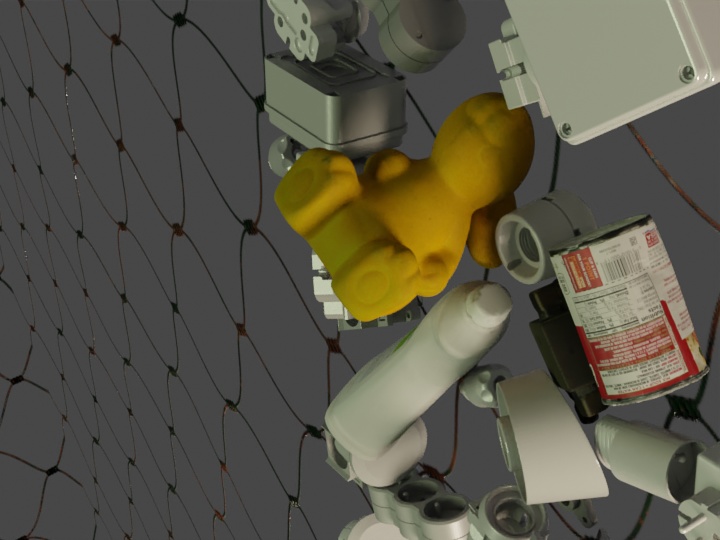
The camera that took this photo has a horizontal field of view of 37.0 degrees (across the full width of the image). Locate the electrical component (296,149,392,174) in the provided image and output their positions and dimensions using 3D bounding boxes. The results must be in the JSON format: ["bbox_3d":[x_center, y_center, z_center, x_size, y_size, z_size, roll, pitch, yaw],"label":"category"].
[{"bbox_3d":[0.005,-0.061,0.861,0.100,0.100,0.048,36,126,46],"label":"electrical component"}]

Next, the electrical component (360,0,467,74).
[{"bbox_3d":[0.032,-0.213,0.746,0.138,0.052,0.074,66,153,6],"label":"electrical component"}]

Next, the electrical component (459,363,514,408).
[{"bbox_3d":[0.099,0.094,0.871,0.061,0.035,0.035,-20,92,66],"label":"electrical component"}]

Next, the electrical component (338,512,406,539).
[{"bbox_3d":[0.017,0.293,1.121,0.080,0.080,0.051,66,158,4],"label":"electrical component"}]

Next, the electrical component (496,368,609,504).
[{"bbox_3d":[0.135,0.121,0.777,0.099,0.064,0.099,-13,-90,-89],"label":"electrical component"}]

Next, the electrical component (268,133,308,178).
[{"bbox_3d":[-0.067,-0.107,1.019,0.062,0.043,0.043,-13,98,64],"label":"electrical component"}]

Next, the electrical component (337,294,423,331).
[{"bbox_3d":[0.017,0.028,0.941,0.081,0.064,0.042,-10,87,63],"label":"electrical component"}]

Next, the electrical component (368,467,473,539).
[{"bbox_3d":[0.063,0.243,1.028,0.138,0.052,0.073,17,124,57],"label":"electrical component"}]

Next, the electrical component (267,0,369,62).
[{"bbox_3d":[-0.030,-0.206,0.862,0.078,0.057,0.058,54,150,26],"label":"electrical component"}]

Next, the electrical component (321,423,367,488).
[{"bbox_3d":[0.001,0.171,1.077,0.042,0.064,0.081,34,138,49],"label":"electrical component"}]

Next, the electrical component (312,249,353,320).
[{"bbox_3d":[0.000,0.000,0.872,0.057,0.058,0.078,-2,93,29],"label":"electrical component"}]

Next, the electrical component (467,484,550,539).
[{"bbox_3d":[0.124,0.214,0.890,0.078,0.058,0.057,50,151,32],"label":"electrical component"}]

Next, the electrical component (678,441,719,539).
[{"bbox_3d":[0.218,0.146,0.643,0.047,0.077,0.065,33,137,49],"label":"electrical component"}]

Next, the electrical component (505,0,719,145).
[{"bbox_3d":[0.143,-0.138,0.583,0.109,0.056,0.108,-22,90,56],"label":"electrical component"}]

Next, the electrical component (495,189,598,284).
[{"bbox_3d":[0.125,-0.021,0.724,0.055,0.047,0.055,42,143,42],"label":"electrical component"}]

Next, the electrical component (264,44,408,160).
[{"bbox_3d":[-0.021,-0.138,0.873,0.113,0.078,0.057,38,138,45],"label":"electrical component"}]

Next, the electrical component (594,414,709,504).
[{"bbox_3d":[0.189,0.123,0.717,0.081,0.043,0.043,15,122,58],"label":"electrical component"}]

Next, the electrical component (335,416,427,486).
[{"bbox_3d":[0.019,0.159,1.020,0.051,0.080,0.080,34,138,56],"label":"electrical component"}]

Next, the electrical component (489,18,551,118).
[{"bbox_3d":[0.114,-0.129,0.667,0.055,0.048,0.066,-1,109,69],"label":"electrical component"}]
